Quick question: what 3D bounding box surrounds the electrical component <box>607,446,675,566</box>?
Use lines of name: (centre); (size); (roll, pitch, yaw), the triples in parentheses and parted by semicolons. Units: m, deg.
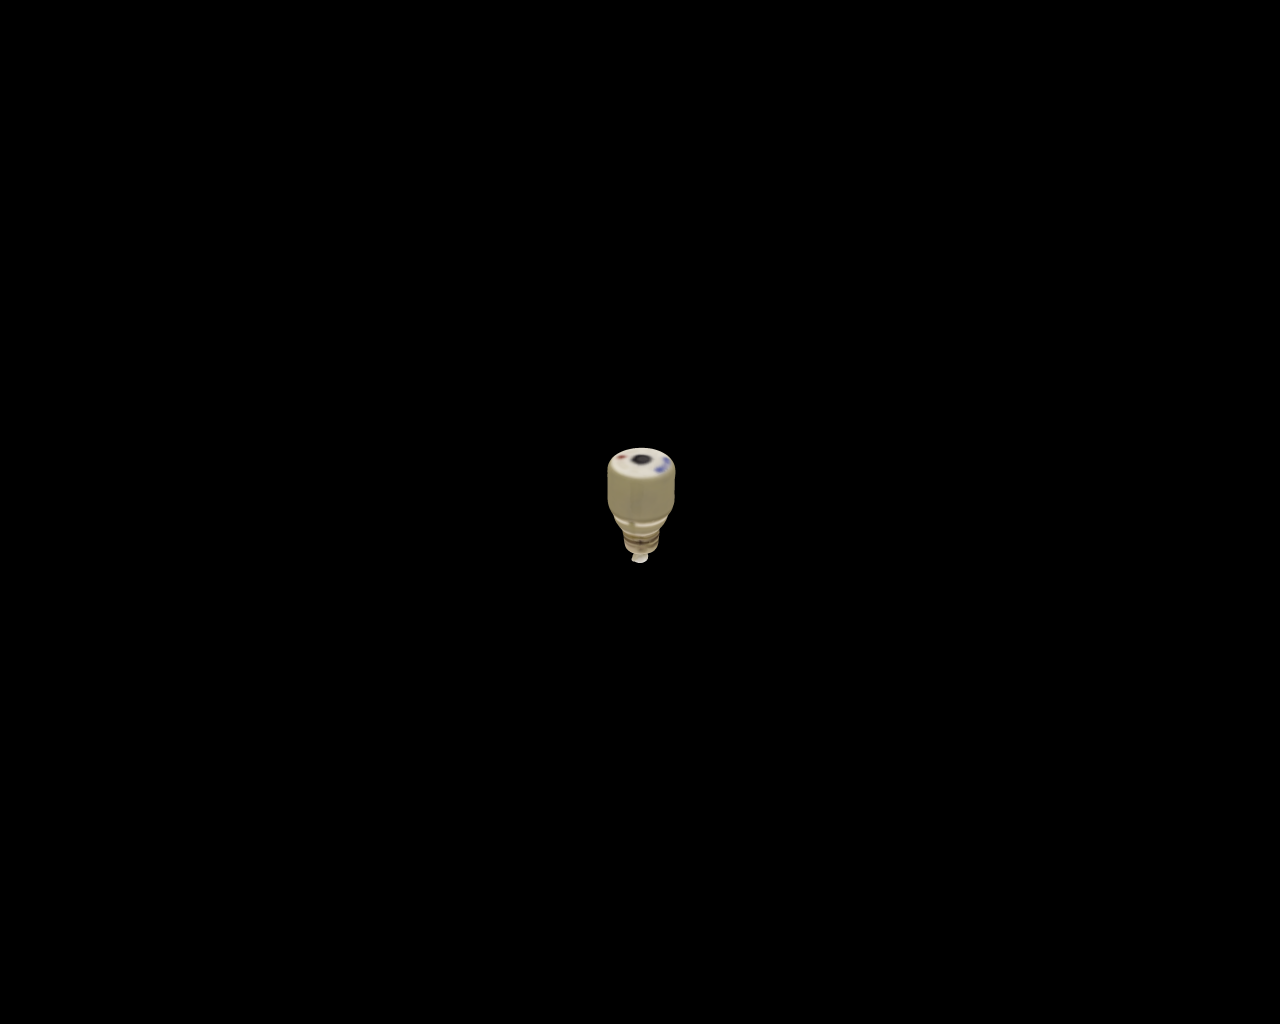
electrical component: (0.001, -0.003, 0.650); (0.040, 0.078, 0.040); (0, 32, 0)
